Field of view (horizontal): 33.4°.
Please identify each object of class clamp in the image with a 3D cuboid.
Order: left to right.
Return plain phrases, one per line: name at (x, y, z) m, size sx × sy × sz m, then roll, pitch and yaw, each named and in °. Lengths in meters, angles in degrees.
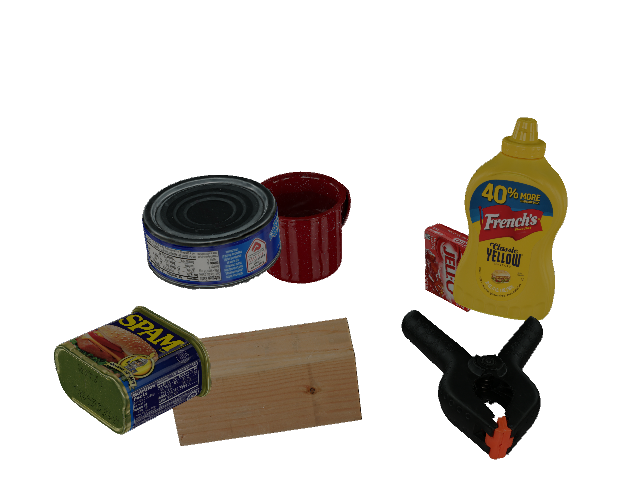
clamp at (0.141, 0.108, 0.859) m, size 0.120 × 0.039 × 0.171 m, roll -7°, pitch 33°, yaw -7°

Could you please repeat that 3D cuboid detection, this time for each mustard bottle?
mustard bottle at (0.186, -0.023, 1.025) m, size 0.096 × 0.192 × 0.058 m, roll 12°, pitch 20°, yaw 20°

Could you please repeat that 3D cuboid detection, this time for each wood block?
wood block at (-0.063, 0.160, 1.212) m, size 0.206 × 0.091 × 0.090 m, roll -8°, pitch 24°, yaw -1°

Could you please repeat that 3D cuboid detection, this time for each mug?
mug at (-0.012, -0.016, 1.071) m, size 0.093 × 0.081 × 0.117 m, roll 23°, pitch 41°, yaw 34°

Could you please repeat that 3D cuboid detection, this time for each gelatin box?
gelatin box at (0.161, 0.032, 1.296) m, size 0.030 × 0.089 × 0.073 m, roll -24°, pitch 35°, yaw -32°

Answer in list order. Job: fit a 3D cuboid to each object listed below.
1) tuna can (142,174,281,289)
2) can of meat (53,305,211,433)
tuna can at (-0.068, -0.007, 0.669) m, size 0.086 × 0.034 × 0.086 m, roll -2°, pitch 33°, yaw 1°
can of meat at (-0.153, 0.104, 0.863) m, size 0.102 × 0.057 × 0.083 m, roll 23°, pitch 34°, yaw 39°
